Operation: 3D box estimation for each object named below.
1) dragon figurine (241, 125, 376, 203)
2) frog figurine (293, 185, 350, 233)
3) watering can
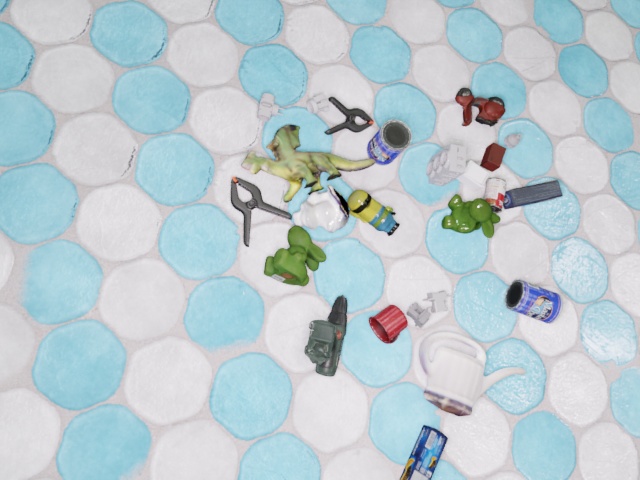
[{"bbox_3d":[-0.048,-0.261,1.581,0.414,0.120,0.245,-23,75,-26],"label":"dragon figurine"},{"bbox_3d":[0.005,-0.078,1.556,0.158,0.124,0.137,-32,96,18],"label":"frog figurine"},{"bbox_3d":[0.440,0.410,1.521,0.347,0.103,0.227,24,74,-7],"label":"watering can"}]
